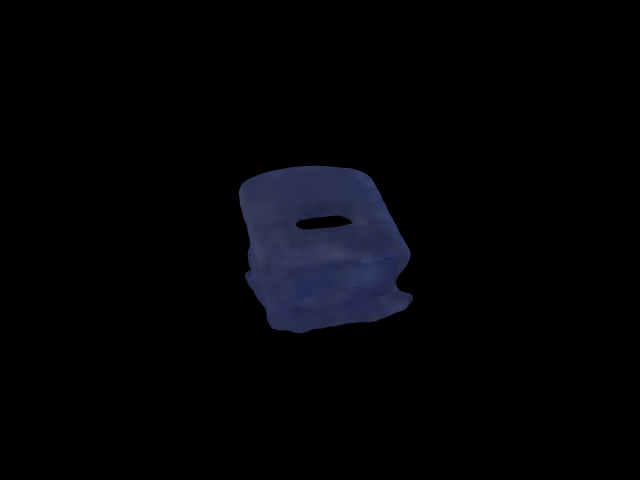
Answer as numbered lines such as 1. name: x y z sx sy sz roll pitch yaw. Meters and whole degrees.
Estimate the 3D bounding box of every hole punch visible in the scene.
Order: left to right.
1. hole punch: 0.004 0.001 0.400 0.109 0.091 0.101 -7 21 -18
